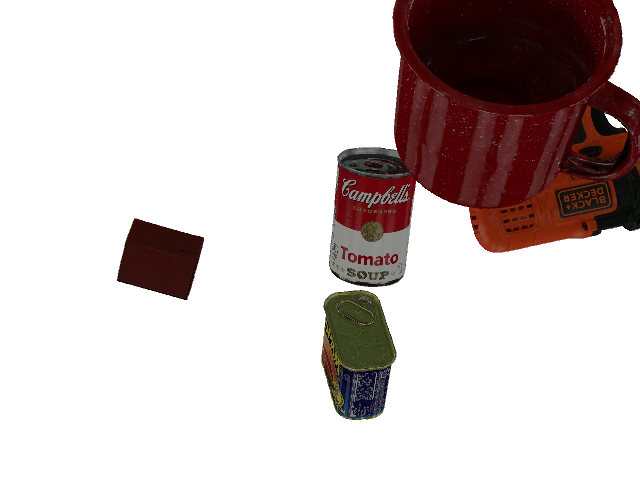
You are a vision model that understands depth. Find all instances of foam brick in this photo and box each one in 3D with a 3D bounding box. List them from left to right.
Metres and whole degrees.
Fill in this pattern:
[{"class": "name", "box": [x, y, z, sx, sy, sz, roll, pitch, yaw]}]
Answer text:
[{"class": "foam brick", "box": [-0.167, 0.020, 1.117, 0.078, 0.051, 0.053, 16, 29, -5]}]

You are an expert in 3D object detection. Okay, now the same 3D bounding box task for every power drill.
[{"class": "power drill", "box": [0.172, -0.096, 0.679, 0.184, 0.187, 0.057, -13, -1, -4]}]

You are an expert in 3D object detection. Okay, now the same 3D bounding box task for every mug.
[{"class": "mug", "box": [0.085, -0.062, 0.462, 0.117, 0.093, 0.081, 26, -28, 14]}]

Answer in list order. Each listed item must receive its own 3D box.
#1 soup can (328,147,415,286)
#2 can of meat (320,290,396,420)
[{"class": "soup can", "box": [0.043, -0.020, 0.904, 0.068, 0.102, 0.068, 4, 24, -2]}, {"class": "can of meat", "box": [0.035, 0.115, 1.058, 0.057, 0.084, 0.102, -5, 44, -10]}]
